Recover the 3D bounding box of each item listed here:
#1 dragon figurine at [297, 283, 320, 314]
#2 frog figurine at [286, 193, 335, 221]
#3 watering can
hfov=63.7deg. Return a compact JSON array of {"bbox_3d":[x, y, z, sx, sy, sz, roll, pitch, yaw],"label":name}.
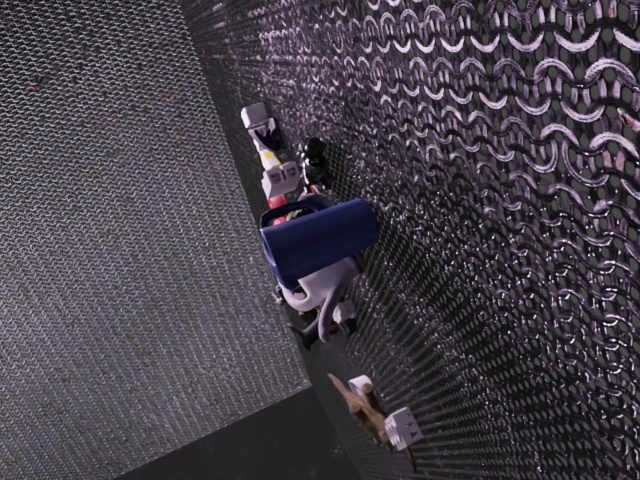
[{"bbox_3d":[-0.045,0.173,2.028,0.122,0.408,0.243,-19,6,-4],"label":"dragon figurine"},{"bbox_3d":[0.004,-0.068,1.355,0.138,0.121,0.161,14,20,27],"label":"frog figurine"},{"bbox_3d":[0.022,0.105,1.286,0.225,0.102,0.353,-38,31,-3],"label":"watering can"}]
